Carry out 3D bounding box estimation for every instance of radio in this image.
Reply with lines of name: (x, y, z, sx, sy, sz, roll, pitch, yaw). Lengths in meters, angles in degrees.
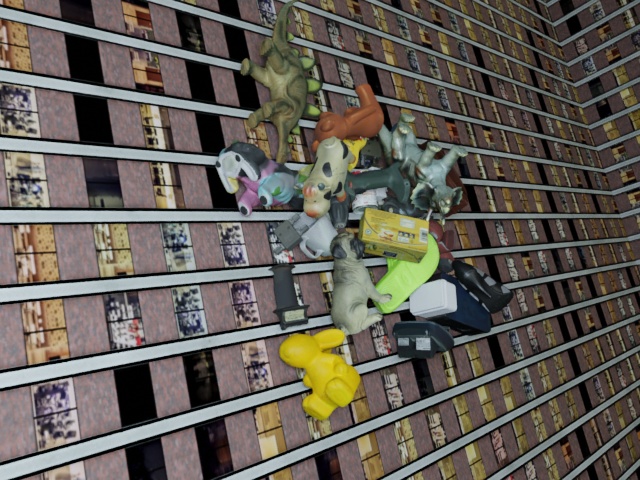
radio: (0.389, 0.185, 1.517, 0.229, 0.073, 0.131, 22, 60, -34)

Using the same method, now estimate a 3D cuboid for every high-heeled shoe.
high-heeled shoe: (0.460, 0.128, 1.530, 0.145, 0.086, 0.248, 48, 12, 32)

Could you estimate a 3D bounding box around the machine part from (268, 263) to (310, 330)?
machine part: (-0.067, 0.118, 1.147, 0.084, 0.039, 0.139, -9, 81, -36)

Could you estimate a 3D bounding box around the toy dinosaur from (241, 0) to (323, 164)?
toy dinosaur: (-0.088, -0.396, 1.301, 0.198, 0.105, 0.471, 9, 76, -49)

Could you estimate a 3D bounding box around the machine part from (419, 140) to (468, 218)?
machine part: (0.347, -0.182, 1.573, 0.201, 0.087, 0.201, 48, 24, -16)

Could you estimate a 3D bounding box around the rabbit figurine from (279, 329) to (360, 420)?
rabbit figurine: (0.000, 0.251, 1.103, 0.173, 0.122, 0.162, 39, 45, 0)

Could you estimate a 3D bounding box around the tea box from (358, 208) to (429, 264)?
tea box: (0.184, -0.010, 1.358, 0.170, 0.068, 0.098, 13, 60, -3)

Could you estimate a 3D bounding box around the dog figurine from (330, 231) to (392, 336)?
dog figurine: (0.054, 0.096, 1.187, 0.190, 0.121, 0.172, 59, 38, -20)

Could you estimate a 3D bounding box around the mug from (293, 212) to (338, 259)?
mug: (-0.003, -0.004, 1.228, 0.107, 0.081, 0.109, 45, 43, -32)

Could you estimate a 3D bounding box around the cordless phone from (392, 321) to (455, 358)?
cordless phone: (0.288, 0.238, 1.345, 0.184, 0.147, 0.088, -1, 82, -41)

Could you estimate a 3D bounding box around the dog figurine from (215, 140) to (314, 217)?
dog figurine: (-0.100, -0.143, 1.181, 0.219, 0.108, 0.191, -32, 93, -50)

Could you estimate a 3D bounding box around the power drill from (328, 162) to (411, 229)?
power drill: (0.106, -0.117, 1.286, 0.207, 0.085, 0.232, -9, 49, -8)

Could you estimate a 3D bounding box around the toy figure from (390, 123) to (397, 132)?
toy figure: (0.226, -0.270, 1.566, 0.057, 0.064, 0.154, 68, 32, -58)

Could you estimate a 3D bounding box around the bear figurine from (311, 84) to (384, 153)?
bear figurine: (0.055, -0.292, 1.319, 0.196, 0.120, 0.132, -15, 63, -27)

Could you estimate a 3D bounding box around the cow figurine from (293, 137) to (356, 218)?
cow figurine: (0.012, -0.136, 1.170, 0.127, 0.086, 0.195, 50, 51, -56)

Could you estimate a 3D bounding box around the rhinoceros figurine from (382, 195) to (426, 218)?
rhinoceros figurine: (0.227, -0.080, 1.482, 0.190, 0.073, 0.112, -22, 95, -46)

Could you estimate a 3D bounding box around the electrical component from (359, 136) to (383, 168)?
electrical component: (0.141, -0.239, 1.487, 0.078, 0.045, 0.102, 2, 66, -12)

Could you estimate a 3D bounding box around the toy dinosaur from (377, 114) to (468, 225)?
toy dinosaur: (0.243, -0.203, 1.418, 0.131, 0.192, 0.405, -9, 42, -37)

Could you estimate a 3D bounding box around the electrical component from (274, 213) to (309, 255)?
electrical component: (-0.071, -0.012, 1.178, 0.063, 0.094, 0.021, 51, 4, 27)

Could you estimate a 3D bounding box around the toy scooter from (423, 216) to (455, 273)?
toy scooter: (0.341, -0.006, 1.550, 0.183, 0.075, 0.135, 48, 48, -22)
